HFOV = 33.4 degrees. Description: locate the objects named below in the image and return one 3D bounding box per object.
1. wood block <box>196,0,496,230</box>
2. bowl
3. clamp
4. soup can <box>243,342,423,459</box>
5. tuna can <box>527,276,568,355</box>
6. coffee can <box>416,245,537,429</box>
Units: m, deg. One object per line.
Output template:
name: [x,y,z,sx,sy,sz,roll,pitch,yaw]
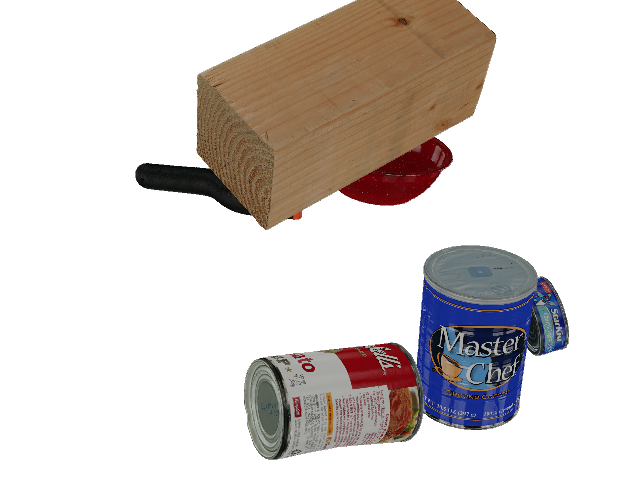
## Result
wood block: [0.019,-0.107,0.789,0.205,0.091,0.090,-30,-27,-25]
bowl: [0.065,-0.083,1.207,0.162,0.055,0.162,6,27,-3]
clamp: [-0.094,-0.056,1.038,0.120,0.039,0.172,-26,35,-36]
soup can: [0.008,0.106,0.710,0.102,0.068,0.069,-3,1,-26]
tuna can: [0.247,0.086,1.208,0.033,0.086,0.086,-15,2,-8]
coffee can: [0.142,0.089,0.994,0.103,0.140,0.103,1,27,-1]
